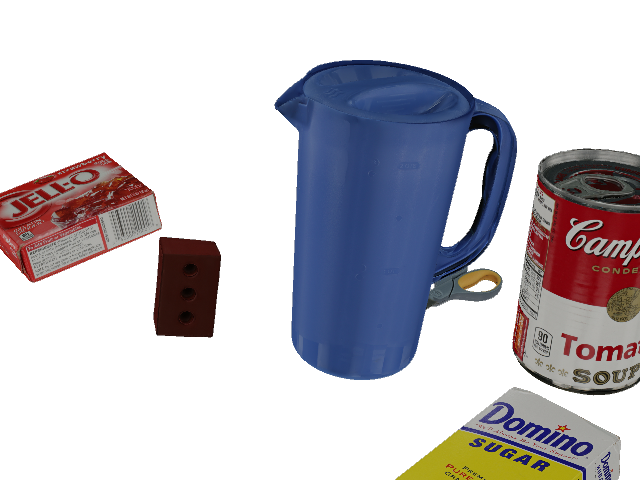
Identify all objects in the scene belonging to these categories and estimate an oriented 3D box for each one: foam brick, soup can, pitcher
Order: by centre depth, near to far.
[{"bbox_3d":[0.133,0.015,0.519,0.068,0.102,0.068,3,27,-1],"label":"soup can"},{"bbox_3d":[0.050,-0.013,0.855,0.149,0.243,0.144,27,35,33],"label":"pitcher"},{"bbox_3d":[-0.121,0.042,0.959,0.053,0.078,0.051,3,14,-12],"label":"foam brick"}]

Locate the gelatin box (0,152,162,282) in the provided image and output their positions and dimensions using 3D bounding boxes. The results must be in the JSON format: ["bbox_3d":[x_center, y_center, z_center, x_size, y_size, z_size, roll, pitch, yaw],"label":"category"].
[{"bbox_3d":[-0.153,-0.016,0.647,0.089,0.030,0.073,-25,35,-25],"label":"gelatin box"}]

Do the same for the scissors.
[{"bbox_3d":[0.127,0.054,1.245,0.201,0.016,0.096,-11,40,-35],"label":"scissors"}]

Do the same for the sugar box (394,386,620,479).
[{"bbox_3d":[0.111,0.171,0.712,0.176,0.048,0.093,-33,39,-31],"label":"sugar box"}]
